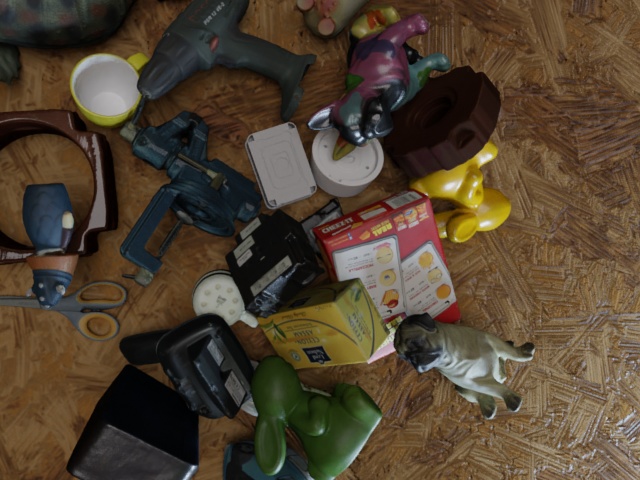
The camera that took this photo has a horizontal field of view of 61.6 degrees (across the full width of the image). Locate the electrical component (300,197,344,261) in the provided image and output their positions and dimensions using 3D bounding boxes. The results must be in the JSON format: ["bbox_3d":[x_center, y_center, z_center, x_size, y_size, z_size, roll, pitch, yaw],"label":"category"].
[{"bbox_3d":[-0.002,-0.002,0.821,0.119,0.048,0.075,-40,96,-7],"label":"electrical component"}]

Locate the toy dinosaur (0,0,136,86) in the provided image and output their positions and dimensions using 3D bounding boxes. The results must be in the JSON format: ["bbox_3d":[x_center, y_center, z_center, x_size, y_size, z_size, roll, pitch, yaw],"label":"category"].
[{"bbox_3d":[-0.352,-0.325,0.724,0.405,0.131,0.192,-15,132,-17],"label":"toy dinosaur"}]

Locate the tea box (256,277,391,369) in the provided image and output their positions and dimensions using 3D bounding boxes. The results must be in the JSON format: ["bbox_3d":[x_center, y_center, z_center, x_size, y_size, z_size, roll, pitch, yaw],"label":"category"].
[{"bbox_3d":[0.001,0.120,0.755,0.068,0.170,0.098,-39,103,-44],"label":"tea box"}]

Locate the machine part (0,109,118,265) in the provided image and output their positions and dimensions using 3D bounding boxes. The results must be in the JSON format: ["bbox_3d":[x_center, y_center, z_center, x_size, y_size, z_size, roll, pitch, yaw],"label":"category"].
[{"bbox_3d":[-0.390,-0.071,0.739,0.201,0.087,0.201,-6,90,-10],"label":"machine part"}]

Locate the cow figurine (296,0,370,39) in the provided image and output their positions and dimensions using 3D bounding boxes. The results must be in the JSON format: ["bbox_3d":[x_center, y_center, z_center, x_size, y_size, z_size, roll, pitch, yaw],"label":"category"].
[{"bbox_3d":[0.054,-0.386,0.804,0.085,0.127,0.195,43,98,-7],"label":"cow figurine"}]

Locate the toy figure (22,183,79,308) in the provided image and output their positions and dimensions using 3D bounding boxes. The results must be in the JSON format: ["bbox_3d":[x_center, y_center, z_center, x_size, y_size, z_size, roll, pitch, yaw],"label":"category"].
[{"bbox_3d":[-0.338,0.006,0.676,0.058,0.064,0.154,-8,98,-47],"label":"toy figure"}]

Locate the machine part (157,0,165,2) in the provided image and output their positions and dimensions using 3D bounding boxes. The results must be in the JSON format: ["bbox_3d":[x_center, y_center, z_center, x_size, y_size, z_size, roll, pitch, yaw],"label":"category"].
[{"bbox_3d":[-0.181,-0.392,0.768,0.139,0.039,0.084,-1,84,28],"label":"machine part"}]

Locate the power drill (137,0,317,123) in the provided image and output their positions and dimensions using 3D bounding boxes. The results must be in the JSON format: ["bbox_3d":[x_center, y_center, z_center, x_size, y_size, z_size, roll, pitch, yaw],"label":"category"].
[{"bbox_3d":[-0.120,-0.248,0.767,0.207,0.086,0.232,23,66,-8],"label":"power drill"}]

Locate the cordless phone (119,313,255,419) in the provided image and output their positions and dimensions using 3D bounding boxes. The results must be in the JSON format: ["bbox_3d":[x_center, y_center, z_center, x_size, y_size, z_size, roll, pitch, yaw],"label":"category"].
[{"bbox_3d":[-0.195,0.184,0.758,0.184,0.089,0.146,-11,118,29],"label":"cordless phone"}]

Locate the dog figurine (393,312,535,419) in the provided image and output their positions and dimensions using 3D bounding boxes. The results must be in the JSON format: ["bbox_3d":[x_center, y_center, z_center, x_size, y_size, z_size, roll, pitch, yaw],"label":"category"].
[{"bbox_3d":[0.191,0.171,0.801,0.191,0.172,0.121,22,62,1],"label":"dog figurine"}]

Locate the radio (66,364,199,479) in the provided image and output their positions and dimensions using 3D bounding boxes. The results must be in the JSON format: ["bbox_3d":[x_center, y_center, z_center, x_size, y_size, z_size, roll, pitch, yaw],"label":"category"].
[{"bbox_3d":[-0.228,0.247,0.695,0.131,0.230,0.073,35,86,-12],"label":"radio"}]

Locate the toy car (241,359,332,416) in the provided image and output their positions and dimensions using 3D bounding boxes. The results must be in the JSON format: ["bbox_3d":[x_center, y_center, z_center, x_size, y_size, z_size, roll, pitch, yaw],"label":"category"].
[{"bbox_3d":[-0.042,0.245,0.810,0.202,0.056,0.073,27,86,-9],"label":"toy car"}]

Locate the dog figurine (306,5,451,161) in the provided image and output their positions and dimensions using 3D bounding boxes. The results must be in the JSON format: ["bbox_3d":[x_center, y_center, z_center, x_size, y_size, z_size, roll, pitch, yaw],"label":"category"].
[{"bbox_3d":[0.064,-0.222,0.771,0.219,0.192,0.108,-46,134,-4],"label":"dog figurine"}]

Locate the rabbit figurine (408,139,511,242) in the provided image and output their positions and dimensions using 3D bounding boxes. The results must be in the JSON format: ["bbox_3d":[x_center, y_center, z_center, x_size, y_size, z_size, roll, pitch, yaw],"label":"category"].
[{"bbox_3d":[0.227,-0.069,0.828,0.173,0.122,0.162,37,78,-27],"label":"rabbit figurine"}]

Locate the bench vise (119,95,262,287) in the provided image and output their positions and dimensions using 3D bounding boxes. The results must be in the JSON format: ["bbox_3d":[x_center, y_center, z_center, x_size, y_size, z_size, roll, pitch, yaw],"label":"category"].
[{"bbox_3d":[-0.204,-0.054,0.742,0.223,0.129,0.240,38,66,-25],"label":"bench vise"}]

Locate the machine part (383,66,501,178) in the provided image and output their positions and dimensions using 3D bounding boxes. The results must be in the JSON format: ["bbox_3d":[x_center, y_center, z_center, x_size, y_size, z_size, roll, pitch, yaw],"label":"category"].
[{"bbox_3d":[0.173,-0.173,0.781,0.056,0.180,0.179,40,83,-33],"label":"machine part"}]

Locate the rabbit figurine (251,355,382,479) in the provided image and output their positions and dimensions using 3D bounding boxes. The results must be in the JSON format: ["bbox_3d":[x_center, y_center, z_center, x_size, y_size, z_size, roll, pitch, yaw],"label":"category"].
[{"bbox_3d":[-0.028,0.236,0.736,0.170,0.121,0.159,37,85,0],"label":"rabbit figurine"}]

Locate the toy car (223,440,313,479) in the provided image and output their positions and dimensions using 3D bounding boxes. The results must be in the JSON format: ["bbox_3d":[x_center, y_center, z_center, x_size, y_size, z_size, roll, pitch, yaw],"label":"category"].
[{"bbox_3d":[-0.063,0.348,0.778,0.103,0.162,0.109,-14,110,-48],"label":"toy car"}]

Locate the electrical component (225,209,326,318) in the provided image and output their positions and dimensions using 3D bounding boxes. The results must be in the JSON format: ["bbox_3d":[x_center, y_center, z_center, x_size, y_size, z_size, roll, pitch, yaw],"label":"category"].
[{"bbox_3d":[-0.068,0.025,0.758,0.115,0.134,0.058,-38,139,13],"label":"electrical component"}]
